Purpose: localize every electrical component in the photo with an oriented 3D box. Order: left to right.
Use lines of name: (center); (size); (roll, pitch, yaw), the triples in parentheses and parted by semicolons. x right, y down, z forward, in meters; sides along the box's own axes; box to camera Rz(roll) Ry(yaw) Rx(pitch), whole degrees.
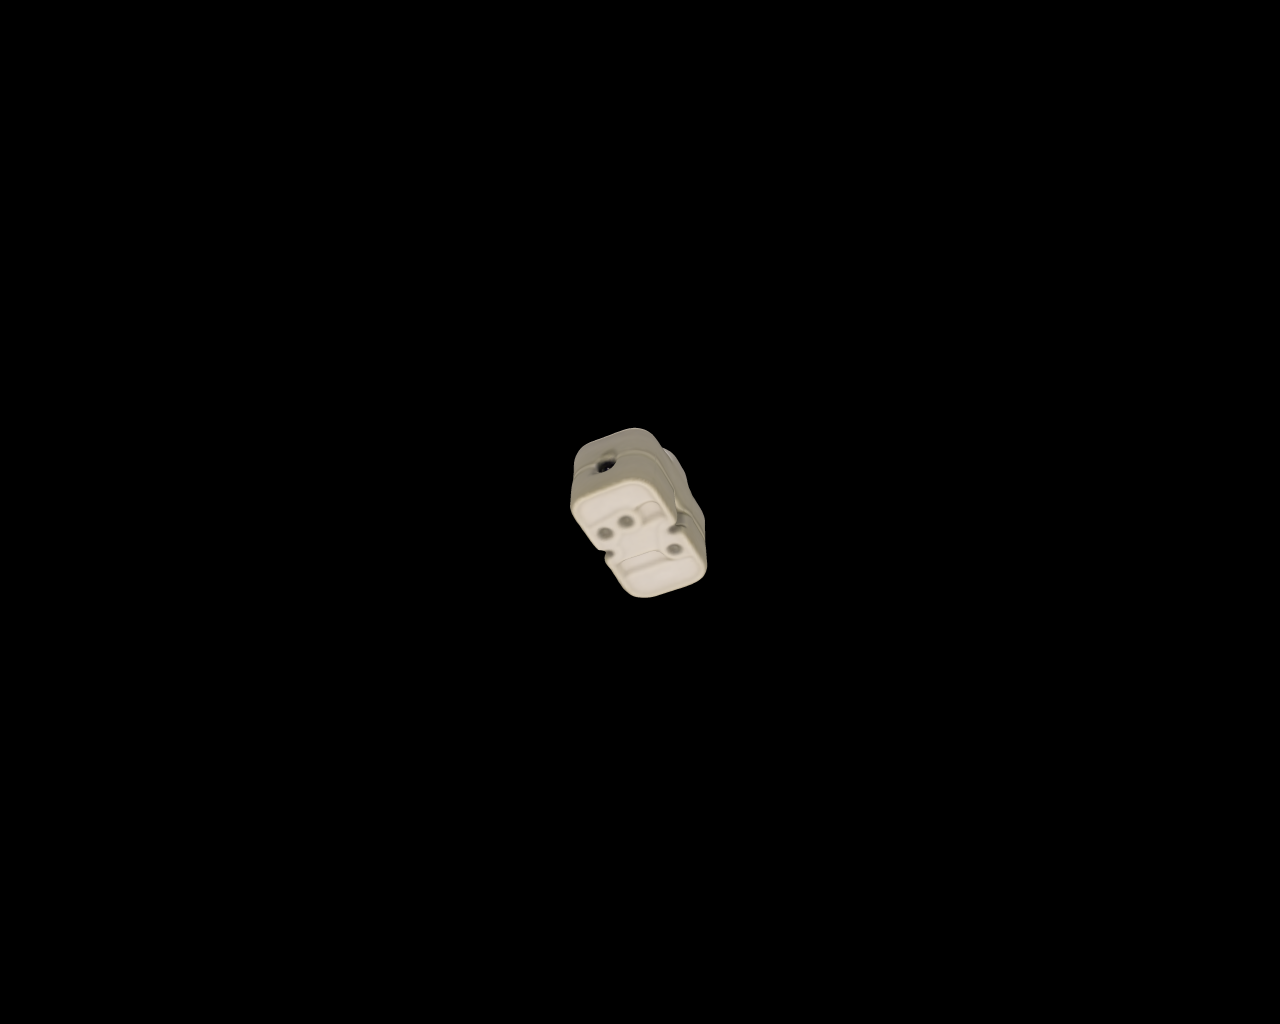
electrical component: (0.001, -0.003, 0.650); (0.053, 0.059, 0.095); (-20, -50, 17)
